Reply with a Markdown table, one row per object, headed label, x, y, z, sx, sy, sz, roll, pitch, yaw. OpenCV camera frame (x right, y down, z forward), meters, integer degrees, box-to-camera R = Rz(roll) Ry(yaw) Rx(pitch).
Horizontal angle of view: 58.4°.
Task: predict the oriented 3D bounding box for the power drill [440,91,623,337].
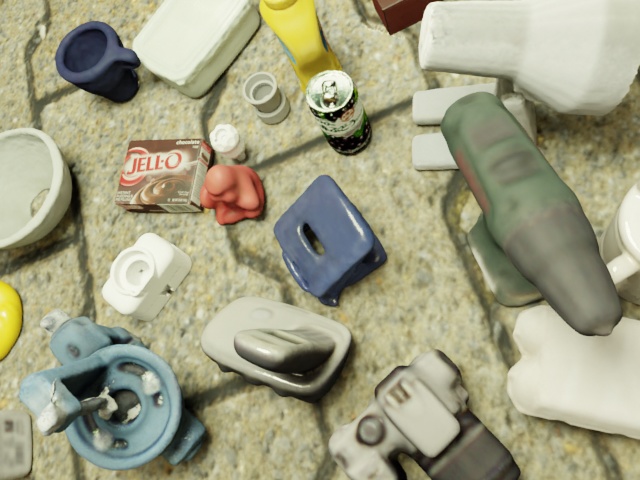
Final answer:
| label | x | y | z | sx | sy | sz | roll | pitch | yaw |
| --- | --- | --- | --- | --- | --- | --- | --- | --- | --- |
| power drill | 0.178 | -0.009 | 0.504 | 0.075 | 0.209 | 0.229 | -25 | 67 | 7 |

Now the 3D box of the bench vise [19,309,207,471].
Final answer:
| label | x | y | z | sx | sy | sz | roll | pitch | yaw |
| --- | --- | --- | --- | --- | --- | --- | --- | --- | --- |
| bench vise | -0.233 | 0.148 | 0.564 | 0.206 | 0.220 | 0.121 | 20 | 79 | 21 |

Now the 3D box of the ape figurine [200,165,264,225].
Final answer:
| label | x | y | z | sx | sy | sz | roll | pitch | yaw |
| --- | --- | --- | --- | --- | --- | --- | --- | --- | --- |
| ape figurine | -0.105 | -0.059 | 0.665 | 0.077 | 0.092 | 0.076 | 30 | 82 | 23 |

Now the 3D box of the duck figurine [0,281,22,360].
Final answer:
| label | x | y | z | sx | sy | sz | roll | pitch | yaw |
| --- | --- | --- | --- | --- | --- | --- | --- | --- | --- |
| duck figurine | -0.429 | 0.096 | 0.710 | 0.077 | 0.086 | 0.104 | -1 | 72 | 16 |

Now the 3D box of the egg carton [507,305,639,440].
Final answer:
| label | x | y | z | sx | sy | sz | roll | pitch | yaw |
| --- | --- | --- | --- | --- | --- | --- | --- | --- | --- |
| egg carton | 0.250 | 0.118 | 0.518 | 0.150 | 0.069 | 0.107 | 7 | 75 | 18 |

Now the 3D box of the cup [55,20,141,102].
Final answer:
| label | x | y | z | sx | sy | sz | roll | pitch | yaw |
| --- | --- | --- | --- | --- | --- | --- | --- | --- | --- |
| cup | -0.276 | -0.229 | 0.768 | 0.117 | 0.095 | 0.092 | 8 | 75 | 18 |

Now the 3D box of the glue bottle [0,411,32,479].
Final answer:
| label | x | y | z | sx | sy | sz | roll | pitch | yaw |
| --- | --- | --- | --- | --- | --- | --- | --- | --- | --- |
| glue bottle | -0.382 | 0.221 | 0.609 | 0.037 | 0.173 | 0.078 | -15 | 69 | 11 |

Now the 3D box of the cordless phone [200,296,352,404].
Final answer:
| label | x | y | z | sx | sy | sz | roll | pitch | yaw |
| --- | --- | --- | --- | --- | --- | --- | --- | --- | --- |
| cordless phone | -0.057 | 0.095 | 0.551 | 0.147 | 0.185 | 0.094 | 13 | 76 | 20 |

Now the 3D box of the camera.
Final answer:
| label | x | y | z | sx | sy | sz | roll | pitch | yaw |
| --- | --- | --- | --- | --- | --- | --- | --- | --- | --- |
| camera | 0.099 | 0.190 | 0.521 | 0.143 | 0.101 | 0.136 | -45 | 66 | -1 |

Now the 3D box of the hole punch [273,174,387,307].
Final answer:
| label | x | y | z | sx | sy | sz | roll | pitch | yaw |
| --- | --- | --- | --- | --- | --- | --- | --- | --- | --- |
| hole punch | 0.006 | 0.002 | 0.614 | 0.101 | 0.091 | 0.108 | -35 | 67 | 3 |

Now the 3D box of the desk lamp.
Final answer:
| label | x | y | z | sx | sy | sz | roll | pitch | yaw |
| --- | --- | --- | --- | --- | --- | --- | --- | --- | --- |
| desk lamp | 0.179 | -0.153 | 0.549 | 0.202 | 0.214 | 0.118 | -2 | 72 | 15 |

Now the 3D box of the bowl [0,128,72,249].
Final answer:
| label | x | y | z | sx | sy | sz | roll | pitch | yaw |
| --- | --- | --- | --- | --- | --- | --- | --- | --- | --- |
| bowl | -0.390 | -0.058 | 0.756 | 0.167 | 0.075 | 0.167 | -5 | 71 | 15 |

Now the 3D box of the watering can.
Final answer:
| label | x | y | z | sx | sy | sz | roll | pitch | yaw |
| --- | --- | --- | --- | --- | --- | --- | --- | --- | --- |
| watering can | 0.305 | -0.017 | 0.478 | 0.100 | 0.194 | 0.173 | 31 | 83 | 23 |
